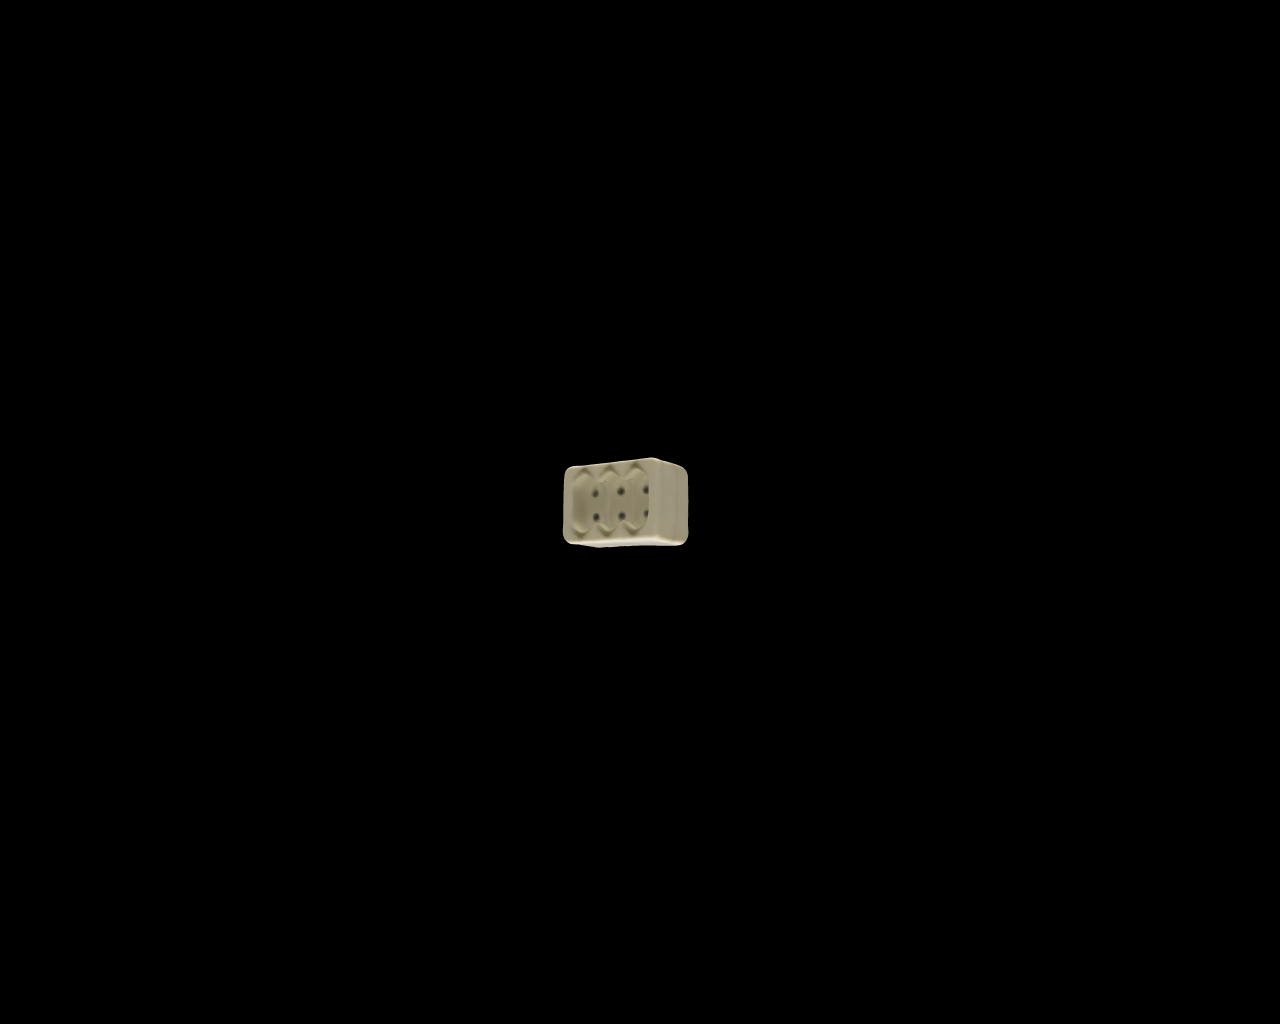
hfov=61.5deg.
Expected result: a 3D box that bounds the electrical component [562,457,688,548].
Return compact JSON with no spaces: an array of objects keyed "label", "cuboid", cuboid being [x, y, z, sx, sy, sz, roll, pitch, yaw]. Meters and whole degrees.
[{"label":"electrical component","cuboid":[0.001,-0.003,0.650,0.066,0.047,0.077,-4,-7,29]}]
